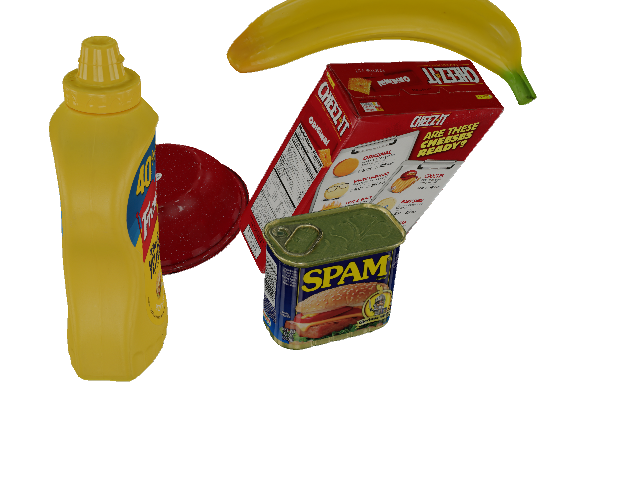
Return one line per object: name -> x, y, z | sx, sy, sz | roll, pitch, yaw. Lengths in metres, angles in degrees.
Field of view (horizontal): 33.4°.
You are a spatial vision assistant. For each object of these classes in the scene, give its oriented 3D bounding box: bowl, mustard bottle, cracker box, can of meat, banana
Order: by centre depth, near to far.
mustard bottle -> -0.119, -0.022, 0.603 | 0.058, 0.192, 0.096 | 3, 30, 2
banana -> 0.042, -0.128, 0.652 | 0.197, 0.069, 0.037 | 4, -17, -11
can of meat -> 0.007, 0.027, 0.792 | 0.102, 0.084, 0.057 | -11, 38, -21
cracker box -> 0.039, -0.067, 0.966 | 0.163, 0.072, 0.214 | -9, -32, -35
bowl -> -0.152, -0.042, 1.021 | 0.162, 0.162, 0.055 | 0, -43, 13
